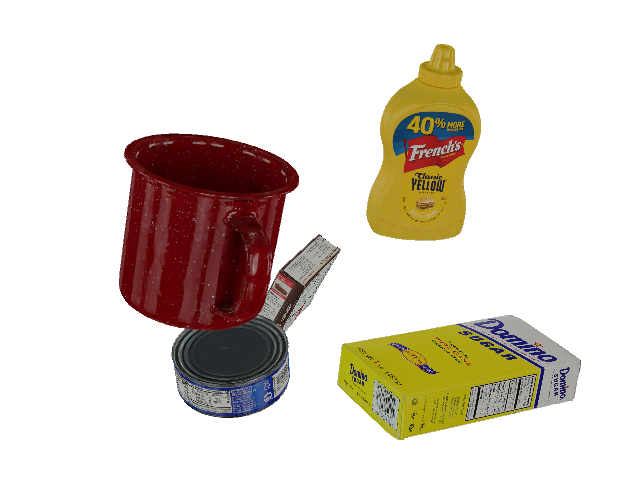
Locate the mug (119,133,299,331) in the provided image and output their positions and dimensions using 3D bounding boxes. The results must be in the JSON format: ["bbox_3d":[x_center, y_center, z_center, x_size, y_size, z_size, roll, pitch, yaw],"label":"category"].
[{"bbox_3d":[-0.058,0.001,0.567,0.093,0.081,0.117,-4,26,-33],"label":"mug"}]

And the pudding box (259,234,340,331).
[{"bbox_3d":[-0.028,0.054,1.246,0.039,0.090,0.113,32,31,7],"label":"pudding box"}]

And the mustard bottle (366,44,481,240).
[{"bbox_3d":[0.104,-0.095,1.030,0.096,0.192,0.058,3,28,-9],"label":"mustard bottle"}]

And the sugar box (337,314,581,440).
[{"bbox_3d":[0.113,0.106,0.863,0.175,0.048,0.093,-10,27,-28],"label":"sugar box"}]

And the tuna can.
[{"bbox_3d":[-0.065,0.091,0.788,0.086,0.034,0.086,-2,33,1],"label":"tuna can"}]
